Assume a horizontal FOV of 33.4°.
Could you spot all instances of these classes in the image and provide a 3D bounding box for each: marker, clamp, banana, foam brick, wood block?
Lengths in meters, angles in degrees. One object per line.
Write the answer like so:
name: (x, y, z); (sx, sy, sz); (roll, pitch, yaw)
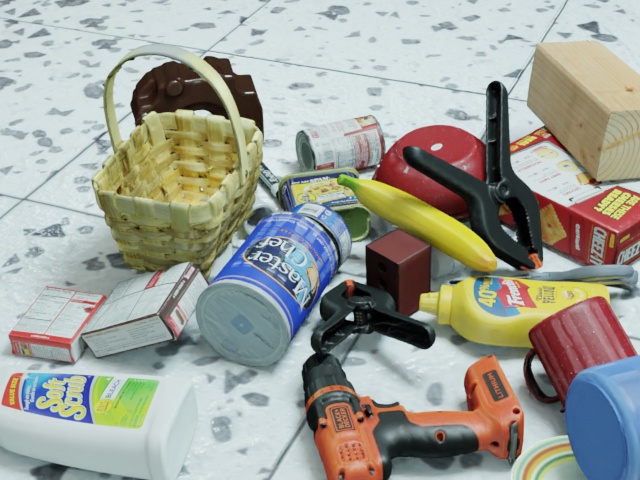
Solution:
marker: (-0.062, -0.074, 1.370); (0.020, 0.020, 0.121); (-16, 36, -20)
clamp: (0.195, -0.063, 1.181); (0.164, 0.210, 0.036); (-45, 19, -27)
banana: (0.109, -0.017, 1.153); (0.198, 0.037, 0.069); (29, 21, 19)
foam brick: (0.084, 0.037, 1.145); (0.051, 0.078, 0.053); (-29, 41, -32)
wood block: (0.336, -0.161, 1.289); (0.090, 0.090, 0.206); (-5, 32, -13)
clamp: (0.033, 0.079, 1.080); (0.120, 0.039, 0.172); (1, 12, -17)

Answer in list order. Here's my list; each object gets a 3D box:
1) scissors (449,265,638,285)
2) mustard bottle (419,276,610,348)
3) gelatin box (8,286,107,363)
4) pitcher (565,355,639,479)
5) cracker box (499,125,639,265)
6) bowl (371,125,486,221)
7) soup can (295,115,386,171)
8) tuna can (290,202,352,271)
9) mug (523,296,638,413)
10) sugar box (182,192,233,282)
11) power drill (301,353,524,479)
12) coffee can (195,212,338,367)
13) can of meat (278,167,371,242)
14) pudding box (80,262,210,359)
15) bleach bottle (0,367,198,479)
scissors: (0.246, 0.039, 1.146); (0.201, 0.016, 0.096); (-1, -9, -2)
mustard bottle: (0.199, 0.074, 1.101); (0.192, 0.058, 0.096); (5, 30, 10)
gelatin box: (-0.273, 0.089, 1.125); (0.073, 0.030, 0.089); (6, 34, 14)
pitcher: (0.341, 0.152, 0.901); (0.242, 0.145, 0.149); (-8, 20, -17)
cracker box: (0.313, -0.056, 1.280); (0.163, 0.072, 0.214); (-27, 42, -32)
bowl: (0.136, -0.087, 1.238); (0.162, 0.055, 0.162); (-6, 37, 4)
soup can: (0.026, -0.121, 1.392); (0.102, 0.068, 0.069); (-14, 36, -17)
tuna can: (-0.008, 0.001, 1.194); (0.086, 0.086, 0.033); (15, 35, 23)
mug: (0.240, 0.111, 1.002); (0.093, 0.117, 0.081); (-6, 65, -47)
sugar box: (-0.146, 0.008, 1.229); (0.093, 0.048, 0.176); (-4, 37, -4)
power drill: (0.081, 0.157, 0.986); (0.187, 0.057, 0.184); (-9, 34, -7)
coffee can: (-0.053, 0.049, 1.109); (0.103, 0.103, 0.140); (11, 36, 19)
can of meat: (0.006, -0.039, 1.281); (0.102, 0.057, 0.084); (-7, 36, -7)
pudding box: (-0.179, 0.072, 1.097); (0.114, 0.039, 0.090); (-18, 29, 33)
bleach bottle: (-0.245, 0.165, 0.983); (0.251, 0.068, 0.102); (3, 34, 11)
